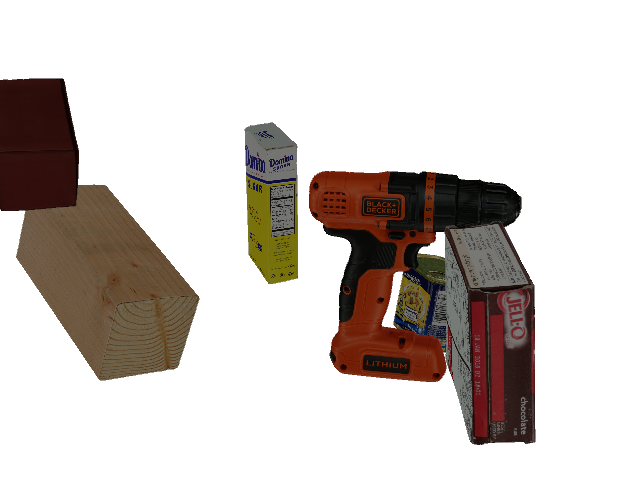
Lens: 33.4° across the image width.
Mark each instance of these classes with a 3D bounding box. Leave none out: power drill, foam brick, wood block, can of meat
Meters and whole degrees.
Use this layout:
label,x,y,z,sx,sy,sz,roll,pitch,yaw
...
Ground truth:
label,x,y,z,sx,sy,sz,roll,pitch,yaw
power drill,0.080,0.030,0.950,0.184,0.188,0.057,4,17,9
foam brick,-0.193,-0.065,0.714,0.051,0.053,0.078,-5,47,-19
wood block,-0.217,0.035,1.063,0.090,0.091,0.206,-4,35,-39
can of meat,0.124,0.069,1.187,0.057,0.084,0.102,5,14,-19

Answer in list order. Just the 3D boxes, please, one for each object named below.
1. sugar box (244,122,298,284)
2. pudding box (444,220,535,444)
label,x,y,z,sx,sy,sz,roll,pitch,yaw
sugar box,-0.060,-0.046,1.301,0.048,0.176,0.093,-11,26,-17
pudding box,0.093,0.048,0.594,0.039,0.090,0.113,-3,18,0
